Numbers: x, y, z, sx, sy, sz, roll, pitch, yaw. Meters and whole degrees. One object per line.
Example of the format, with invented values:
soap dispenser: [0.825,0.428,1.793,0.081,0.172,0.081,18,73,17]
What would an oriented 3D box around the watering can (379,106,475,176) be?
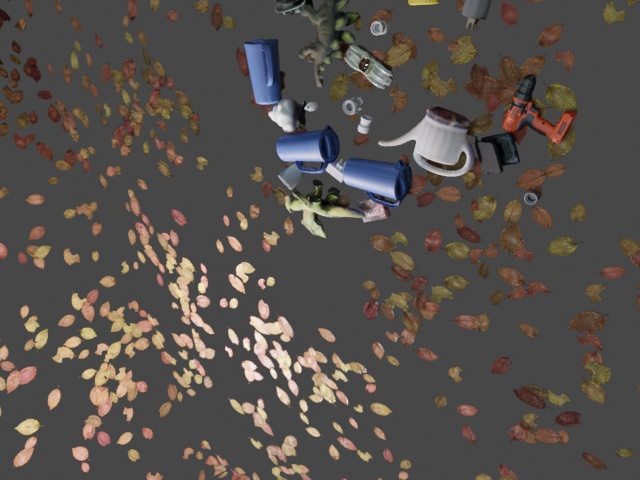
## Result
watering can: [0.371,-0.351,1.759,0.350,0.105,0.219,27,123,22]

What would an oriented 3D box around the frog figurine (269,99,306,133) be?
frog figurine: [-0.143,-0.500,2.062,0.160,0.125,0.134,11,137,19]

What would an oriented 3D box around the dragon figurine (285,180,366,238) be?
dragon figurine: [0.007,-0.109,2.163,0.414,0.124,0.237,30,143,24]
